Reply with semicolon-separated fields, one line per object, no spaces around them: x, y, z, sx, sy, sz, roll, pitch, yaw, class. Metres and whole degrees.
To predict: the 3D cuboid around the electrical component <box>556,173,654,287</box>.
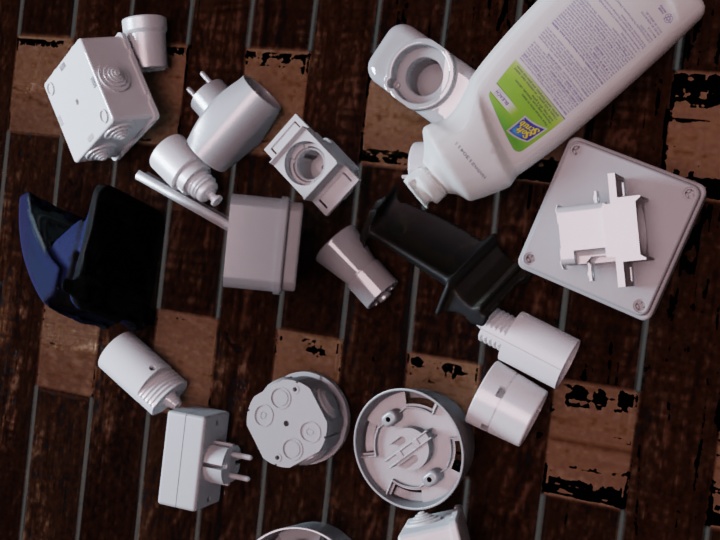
0.176;-0.027;0.777;0.064;0.042;0.081;-5;87;22;electrical component

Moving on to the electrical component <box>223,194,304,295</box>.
-0.079;-0.023;0.893;0.057;0.113;0.078;6;92;-3;electrical component

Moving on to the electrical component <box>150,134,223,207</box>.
-0.153;-0.087;0.963;0.078;0.040;0.040;44;104;15;electrical component

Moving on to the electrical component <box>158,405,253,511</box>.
-0.130;0.168;0.948;0.076;0.047;0.083;7;92;20;electrical component

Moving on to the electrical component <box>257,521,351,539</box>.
-0.047;0.262;0.907;0.099;0.064;0.099;0;89;20;electrical component

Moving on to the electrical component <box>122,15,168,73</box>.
-0.194;-0.206;0.980;0.040;0.040;0.046;-5;93;20;electrical component

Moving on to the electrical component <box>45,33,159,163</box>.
-0.236;-0.154;0.972;0.100;0.048;0.099;-33;77;45;electrical component

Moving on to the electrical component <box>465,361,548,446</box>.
0.117;0.107;0.854;0.047;0.055;0.055;28;99;15;electrical component

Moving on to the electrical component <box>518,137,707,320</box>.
0.194;-0.032;0.825;0.109;0.056;0.108;25;98;19;electrical component

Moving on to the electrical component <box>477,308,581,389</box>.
0.129;0.056;0.855;0.081;0.043;0.043;27;99;18;electrical component

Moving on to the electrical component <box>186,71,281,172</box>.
-0.122;-0.141;0.950;0.077;0.044;0.079;-46;75;14;electrical component

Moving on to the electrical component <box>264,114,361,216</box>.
-0.036;-0.087;0.907;0.042;0.064;0.081;-46;76;14;electrical component

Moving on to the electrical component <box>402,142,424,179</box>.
0.075;-0.085;0.878;0.078;0.040;0.040;2;90;20;electrical component

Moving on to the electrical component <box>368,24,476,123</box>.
0.057;-0.154;0.875;0.095;0.059;0.053;38;102;17;electrical component

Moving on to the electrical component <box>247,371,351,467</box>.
-0.053;0.128;0.917;0.080;0.051;0.080;0;89;20;electrical component

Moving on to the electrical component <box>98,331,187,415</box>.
-0.193;0.097;0.974;0.081;0.043;0.043;39;102;16;electrical component

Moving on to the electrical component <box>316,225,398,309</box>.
0.000;0.000;0.905;0.044;0.044;0.065;-45;80;14;electrical component

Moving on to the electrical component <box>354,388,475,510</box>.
0.044;0.143;0.874;0.099;0.064;0.099;0;89;21;electrical component

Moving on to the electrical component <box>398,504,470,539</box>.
0.065;0.239;0.848;0.048;0.100;0.099;-14;85;7;electrical component
